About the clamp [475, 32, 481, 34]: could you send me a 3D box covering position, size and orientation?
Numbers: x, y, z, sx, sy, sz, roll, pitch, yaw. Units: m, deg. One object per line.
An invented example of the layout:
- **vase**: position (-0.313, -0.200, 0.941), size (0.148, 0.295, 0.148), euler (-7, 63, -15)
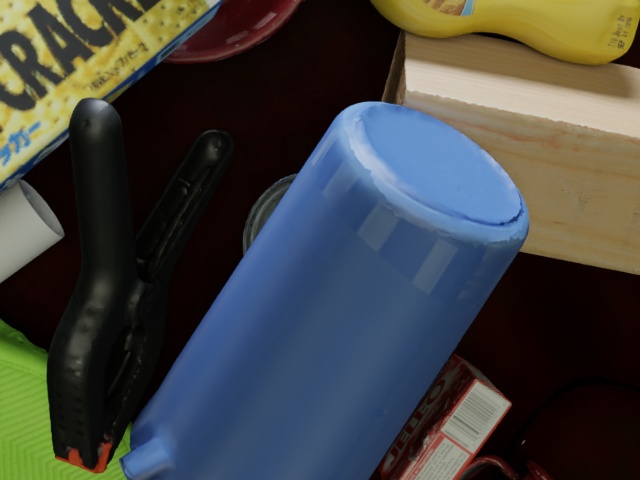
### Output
- **clamp**: position (0.123, -0.177, 0.642), size (0.171, 0.039, 0.120), euler (-10, 100, -5)

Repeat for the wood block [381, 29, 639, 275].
- **wood block**: position (0.137, -0.049, 0.614), size (0.206, 0.091, 0.090), euler (11, 125, -5)

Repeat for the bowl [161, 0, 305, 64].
- **bowl**: position (-0.077, -0.182, 0.621), size (0.162, 0.055, 0.162), euler (0, 95, -3)

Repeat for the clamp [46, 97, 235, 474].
- **clamp**: position (-0.111, 0.024, 0.579), size (0.036, 0.164, 0.210), euler (16, 88, 18)

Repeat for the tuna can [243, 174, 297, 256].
- **tuna can**: position (-0.004, 0.001, 0.652), size (0.086, 0.034, 0.086), euler (0, 95, -3)

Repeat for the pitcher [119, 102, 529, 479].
- **pitcher**: position (0.010, 0.052, 0.570), size (0.145, 0.149, 0.243), euler (30, 120, -3)

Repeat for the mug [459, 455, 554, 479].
- **mug**: position (0.122, 0.187, 0.655), size (0.081, 0.093, 0.117), euler (-43, 65, 6)

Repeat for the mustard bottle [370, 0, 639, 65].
- **mustard bottle**: position (0.080, -0.158, 0.588), size (0.191, 0.058, 0.096), euler (8, 88, -8)

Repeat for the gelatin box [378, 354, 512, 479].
- **gelatin box**: position (0.072, 0.118, 0.647), size (0.030, 0.073, 0.089), euler (36, 93, -6)
